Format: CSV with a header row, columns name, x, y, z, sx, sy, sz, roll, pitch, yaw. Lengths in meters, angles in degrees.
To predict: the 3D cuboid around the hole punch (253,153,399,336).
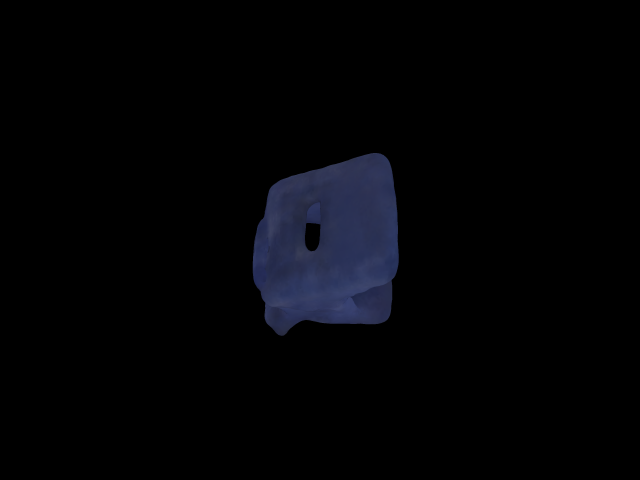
name,x,y,z,sx,sy,sz,roll,pitch,yaw
hole punch,0.004,0.001,0.400,0.101,0.091,0.108,0,58,0
